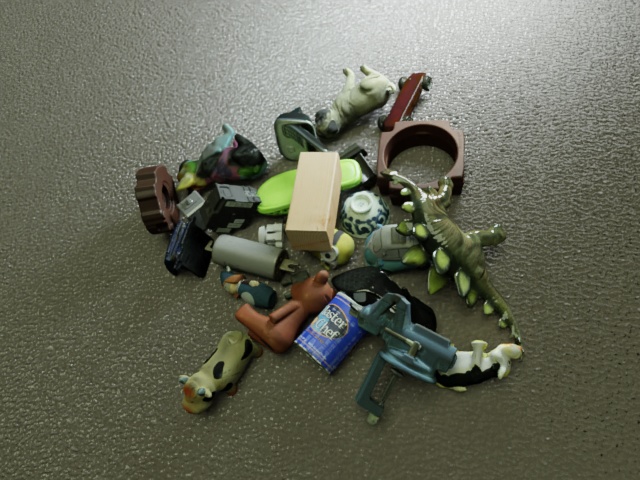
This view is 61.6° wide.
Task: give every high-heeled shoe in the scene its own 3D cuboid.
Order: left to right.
[{"bbox_3d":[0.138,0.139,1.159,0.249,0.145,0.086,9,47,50],"label":"high-heeled shoe"}]

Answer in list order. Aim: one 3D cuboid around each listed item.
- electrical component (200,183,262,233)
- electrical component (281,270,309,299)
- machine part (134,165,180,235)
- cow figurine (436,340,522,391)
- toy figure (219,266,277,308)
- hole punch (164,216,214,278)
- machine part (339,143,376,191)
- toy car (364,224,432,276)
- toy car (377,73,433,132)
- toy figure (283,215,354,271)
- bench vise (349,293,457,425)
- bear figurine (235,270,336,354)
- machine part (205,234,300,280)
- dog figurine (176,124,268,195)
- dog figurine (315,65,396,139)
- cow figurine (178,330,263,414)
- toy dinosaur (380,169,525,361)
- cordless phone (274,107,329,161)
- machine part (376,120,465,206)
[{"bbox_3d":[-0.223,-0.073,1.303,0.134,0.115,0.058,-50,49,37],"label":"electrical component"},{"bbox_3d":[-0.041,0.100,1.230,0.094,0.021,0.063,-20,59,3],"label":"electrical component"},{"bbox_3d":[-0.401,-0.102,1.340,0.056,0.179,0.179,-11,61,3],"label":"machine part"},{"bbox_3d":[0.302,0.241,1.031,0.167,0.068,0.098,-6,74,27],"label":"cow figurine"},{"bbox_3d":[-0.172,0.109,1.230,0.155,0.058,0.064,19,106,23],"label":"toy figure"},{"bbox_3d":[-0.330,0.023,1.295,0.092,0.115,0.142,4,63,25],"label":"hole punch"},{"bbox_3d":[0.097,-0.184,1.339,0.084,0.039,0.139,-27,58,-7],"label":"machine part"},{"bbox_3d":[0.170,0.014,1.178,0.162,0.102,0.109,-3,63,14],"label":"toy car"},{"bbox_3d":[0.223,-0.351,1.387,0.089,0.053,0.202,8,62,40],"label":"toy car"},{"bbox_3d":[-0.003,-0.006,1.245,0.180,0.082,0.089,35,77,29],"label":"toy figure"},{"bbox_3d":[0.128,0.227,1.018,0.224,0.129,0.240,26,91,7],"label":"bench vise"},{"bbox_3d":[-0.065,0.142,1.160,0.132,0.120,0.196,26,68,31],"label":"bear figurine"},{"bbox_3d":[-0.164,0.040,1.261,0.243,0.079,0.079,13,67,19],"label":"machine part"},{"bbox_3d":[-0.266,-0.175,1.388,0.192,0.108,0.219,38,81,25],"label":"dog figurine"},{"bbox_3d":[0.087,-0.332,1.372,0.172,0.121,0.190,11,67,52],"label":"dog figurine"},{"bbox_3d":[-0.213,0.275,1.120,0.086,0.127,0.195,26,69,28],"label":"cow figurine"},{"bbox_3d":[0.281,0.029,1.108,0.471,0.105,0.198,47,60,8],"label":"toy dinosaur"},{"bbox_3d":[-0.027,-0.227,1.329,0.089,0.146,0.184,-35,59,-16],"label":"cordless phone"},{"bbox_3d":[0.239,-0.181,1.274,0.201,0.087,0.201,1,61,14],"label":"machine part"}]
